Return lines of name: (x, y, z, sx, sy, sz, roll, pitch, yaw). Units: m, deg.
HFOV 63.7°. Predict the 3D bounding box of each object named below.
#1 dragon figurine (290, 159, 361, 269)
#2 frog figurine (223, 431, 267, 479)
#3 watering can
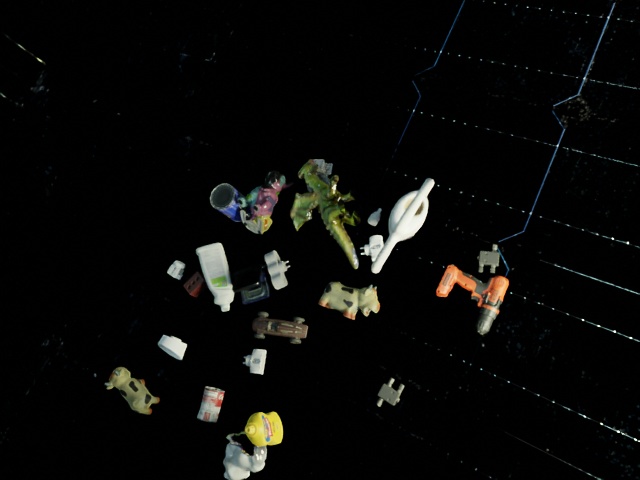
dragon figurine: (0.005, -0.091, 1.808, 0.241, 0.122, 0.413, -10, 82, 33)
frog figurine: (-0.237, 0.687, 1.619, 0.138, 0.124, 0.157, 16, 113, 17)
watering can: (0.255, -0.041, 1.625, 0.104, 0.222, 0.349, 33, 85, 9)
